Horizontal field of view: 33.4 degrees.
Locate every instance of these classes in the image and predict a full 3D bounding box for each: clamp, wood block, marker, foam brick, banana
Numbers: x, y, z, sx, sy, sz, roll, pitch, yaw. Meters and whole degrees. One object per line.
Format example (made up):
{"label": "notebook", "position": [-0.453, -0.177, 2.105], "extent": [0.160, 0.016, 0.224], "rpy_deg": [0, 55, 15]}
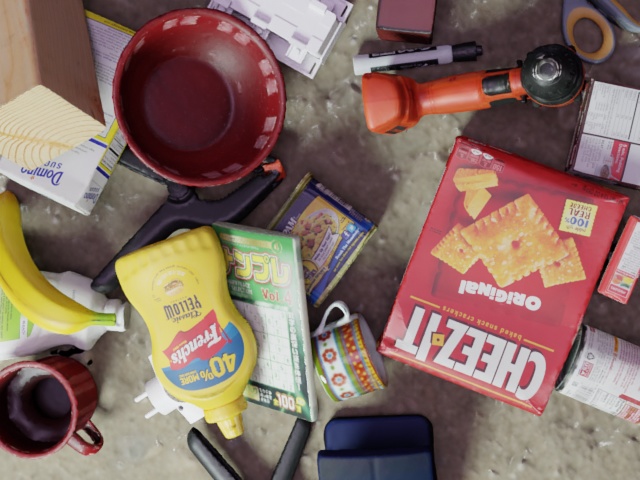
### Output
{"label": "clamp", "position": [-0.137, -0.037, 1.023], "extent": [0.210, 0.036, 0.164], "rpy_deg": [-5, 79, 5]}
{"label": "clamp", "position": [-0.068, 0.251, 1.033], "extent": [0.120, 0.039, 0.171], "rpy_deg": [-1, 88, 8]}
{"label": "wood block", "position": [-0.270, -0.181, 0.965], "extent": [0.090, 0.090, 0.206], "rpy_deg": [-26, 60, 18]}
{"label": "marker", "position": [0.092, -0.171, 1.004], "extent": [0.121, 0.020, 0.020], "rpy_deg": [-6, 92, 7]}
{"label": "foam brick", "position": [0.080, -0.211, 0.975], "extent": [0.051, 0.078, 0.053], "rpy_deg": [6, 95, 6]}
{"label": "banana", "position": [-0.274, 0.027, 1.008], "extent": [0.198, 0.069, 0.037], "rpy_deg": [46, 128, 25]}

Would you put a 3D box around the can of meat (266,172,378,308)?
{"label": "can of meat", "position": [-0.007, 0.001, 1.006], "extent": [0.084, 0.057, 0.102], "rpy_deg": [37, 97, 2]}

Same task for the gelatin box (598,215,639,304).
{"label": "gelatin box", "position": [0.276, 0.017, 0.954], "extent": [0.030, 0.089, 0.073], "rpy_deg": [24, 96, 14]}

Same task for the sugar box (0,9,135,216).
{"label": "sugar box", "position": [-0.222, -0.121, 1.012], "extent": [0.093, 0.048, 0.176], "rpy_deg": [25, 85, 13]}

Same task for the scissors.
{"label": "scissors", "position": [0.216, -0.240, 0.988], "extent": [0.202, 0.016, 0.096], "rpy_deg": [32, 96, 5]}

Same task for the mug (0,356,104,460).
{"label": "mug", "position": [-0.256, 0.164, 1.031], "extent": [0.117, 0.081, 0.093], "rpy_deg": [37, 96, 4]}

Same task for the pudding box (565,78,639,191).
{"label": "pudding box", "position": [0.290, -0.092, 0.974], "extent": [0.113, 0.039, 0.090], "rpy_deg": [13, 93, 4]}

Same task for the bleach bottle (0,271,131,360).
{"label": "bleach bottle", "position": [-0.312, 0.079, 1.045], "extent": [0.251, 0.068, 0.102], "rpy_deg": [1, 89, 5]}

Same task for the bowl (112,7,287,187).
{"label": "bowl", "position": [-0.115, -0.128, 0.979], "extent": [0.161, 0.055, 0.162], "rpy_deg": [0, 90, -21]}

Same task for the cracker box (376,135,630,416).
{"label": "cracker box", "position": [0.164, 0.030, 0.977], "extent": [0.164, 0.072, 0.214], "rpy_deg": [21, 96, 6]}

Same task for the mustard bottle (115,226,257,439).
{"label": "mustard bottle", "position": [-0.111, 0.090, 0.977], "extent": [0.096, 0.058, 0.191], "rpy_deg": [-20, 94, 2]}

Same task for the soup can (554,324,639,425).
{"label": "soup can", "position": [0.272, 0.125, 0.968], "extent": [0.102, 0.068, 0.068], "rpy_deg": [22, 95, 3]}

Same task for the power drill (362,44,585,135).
{"label": "power drill", "position": [0.135, -0.131, 0.928], "extent": [0.188, 0.184, 0.057], "rpy_deg": [-5, 92, 17]}
